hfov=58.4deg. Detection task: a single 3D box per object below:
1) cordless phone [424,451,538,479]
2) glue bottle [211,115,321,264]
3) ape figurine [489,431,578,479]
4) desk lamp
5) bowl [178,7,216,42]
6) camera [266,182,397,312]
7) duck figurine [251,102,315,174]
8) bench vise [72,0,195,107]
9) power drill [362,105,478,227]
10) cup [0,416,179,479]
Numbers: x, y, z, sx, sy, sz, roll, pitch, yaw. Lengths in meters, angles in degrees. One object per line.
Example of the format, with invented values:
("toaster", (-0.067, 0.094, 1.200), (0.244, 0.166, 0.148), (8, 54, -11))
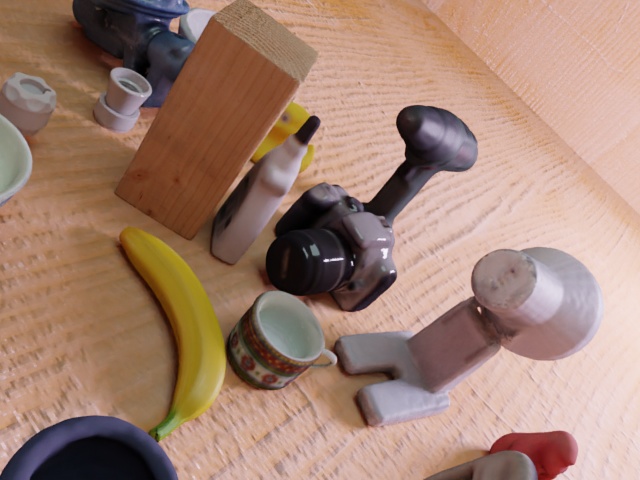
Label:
("cordless phone", (0.051, 0.206, 0.349), (0.094, 0.184, 0.148), (39, 32, -4))
("glue bottle", (-0.051, -0.055, 0.564), (0.037, 0.173, 0.078), (27, 35, -22))
("ape figurine", (0.226, 0.230, 0.596), (0.078, 0.092, 0.076), (26, 35, -23))
("desk lamp", (0.161, 0.089, 0.580), (0.204, 0.213, 0.117), (5, 47, -44))
("bowl", (-0.130, -0.239, 0.793), (0.168, 0.074, 0.167), (28, 34, -21))
("camera", (0.006, 0.002, 0.624), (0.137, 0.100, 0.143), (-5, 54, -50))
("duck figurine", (-0.044, -0.140, 0.755), (0.105, 0.086, 0.077), (20, 38, -30))
("bench vise", (-0.173, -0.275, 0.652), (0.207, 0.219, 0.122), (41, 32, -2))
("power drill", (0.110, -0.083, 0.736), (0.230, 0.208, 0.075), (-13, 61, -53))
("cup", (-0.121, 0.160, 0.305), (0.118, 0.094, 0.091), (28, 34, -20))
